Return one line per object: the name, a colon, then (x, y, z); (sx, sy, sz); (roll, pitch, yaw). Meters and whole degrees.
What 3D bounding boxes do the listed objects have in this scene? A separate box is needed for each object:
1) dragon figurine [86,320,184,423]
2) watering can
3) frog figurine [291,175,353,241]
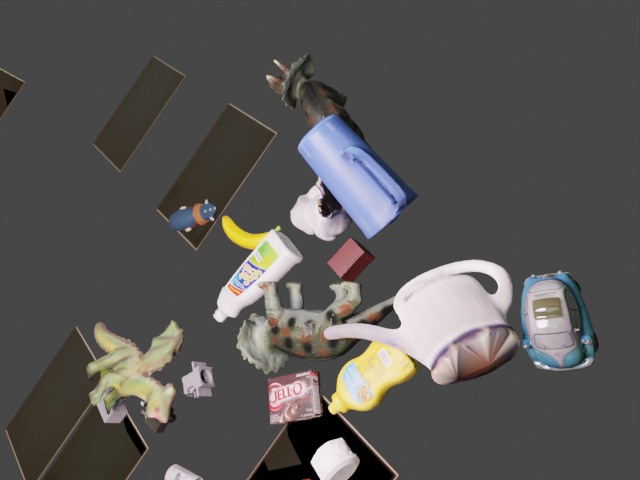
dragon figurine: (-0.444, 0.288, 1.276); (0.243, 0.119, 0.418); (-26, 41, -8)
watering can: (0.188, 0.155, 0.895); (0.347, 0.102, 0.229); (-26, 37, 1)
frog figurine: (0.004, -0.058, 1.151); (0.156, 0.123, 0.139); (-50, 53, 53)
